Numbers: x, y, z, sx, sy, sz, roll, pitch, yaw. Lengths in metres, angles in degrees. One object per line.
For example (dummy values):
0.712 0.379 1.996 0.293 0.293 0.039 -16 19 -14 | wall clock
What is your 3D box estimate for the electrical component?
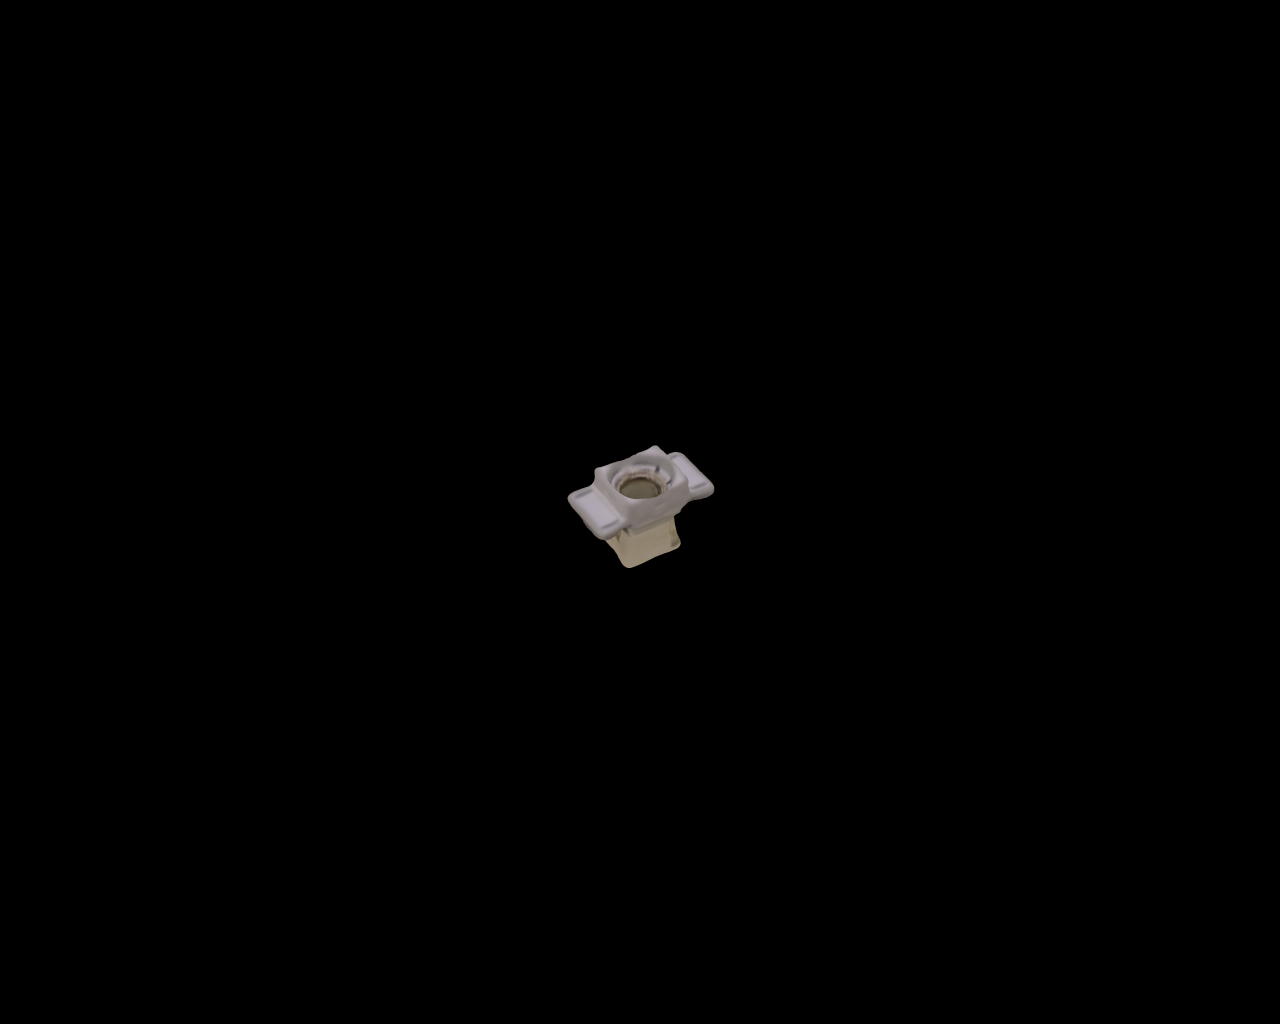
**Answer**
0.001 -0.003 0.650 0.081 0.063 0.042 -22 49 -21 | electrical component
